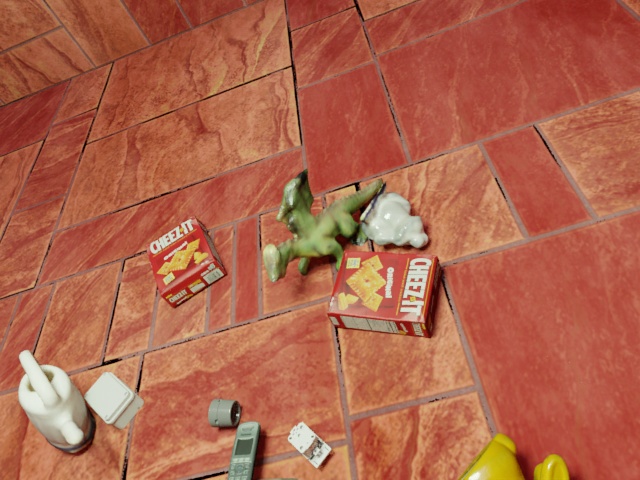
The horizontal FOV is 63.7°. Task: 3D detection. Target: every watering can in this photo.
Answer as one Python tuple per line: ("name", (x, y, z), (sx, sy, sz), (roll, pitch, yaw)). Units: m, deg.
("watering can", (-0.548, 0.368, 1.087), (0.105, 0.219, 0.351), (-32, 43, -29))

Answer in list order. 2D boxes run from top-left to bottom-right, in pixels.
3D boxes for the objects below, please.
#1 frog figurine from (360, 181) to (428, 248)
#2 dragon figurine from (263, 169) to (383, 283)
("frog figurine", (0.179, -0.038, 1.200), (0.159, 0.120, 0.140), (35, 49, 2))
("dragon figurine", (0.004, -0.060, 1.192), (0.122, 0.238, 0.417), (12, 60, 39))
